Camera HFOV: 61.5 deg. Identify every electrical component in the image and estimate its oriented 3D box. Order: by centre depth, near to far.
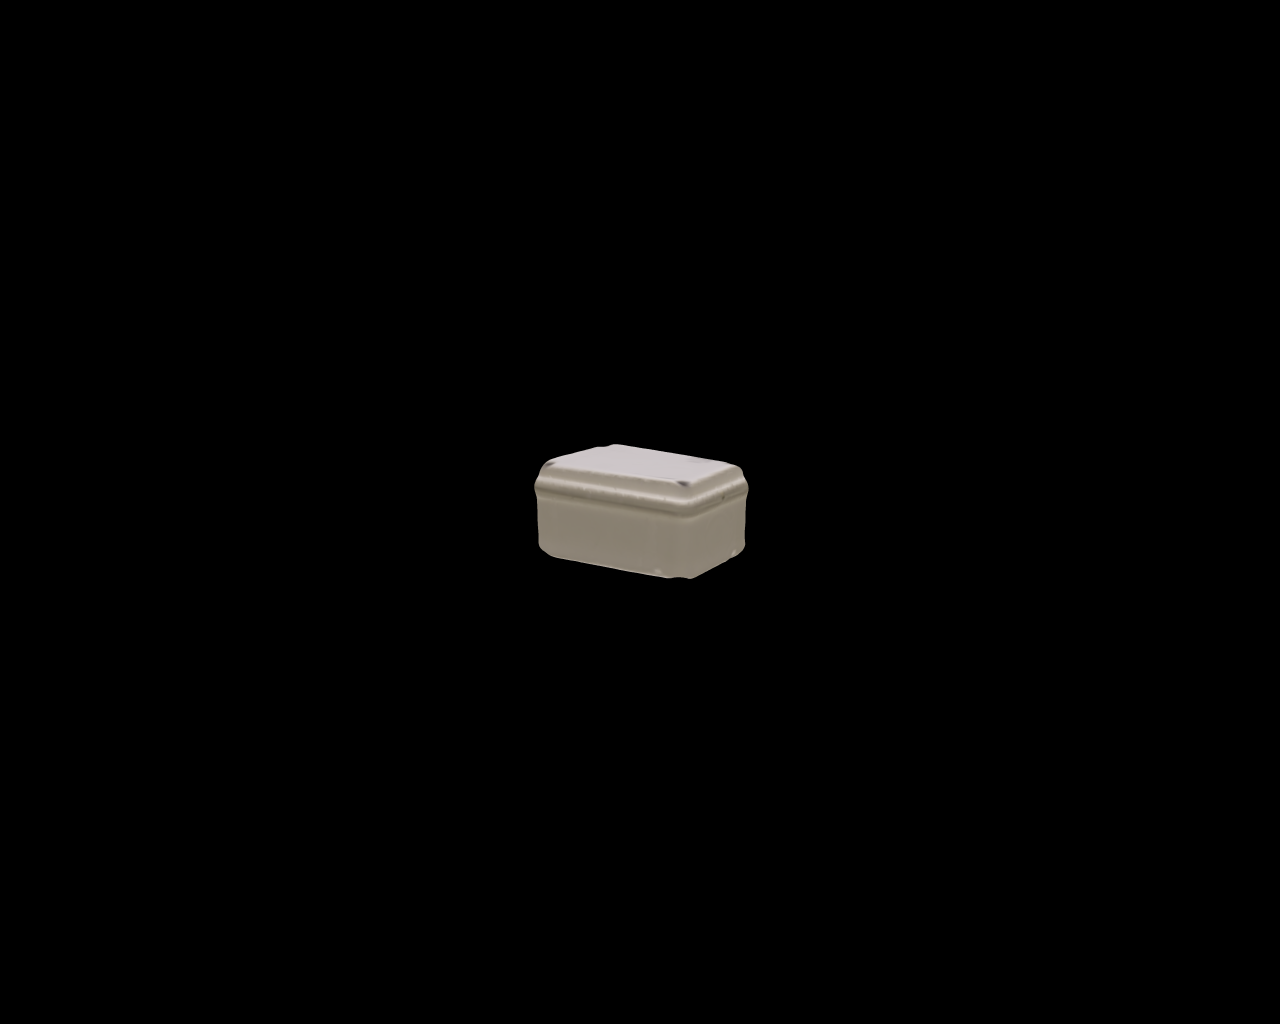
[{"bbox_3d":[0.001,-0.003,0.650,0.113,0.057,0.078,10,18,33],"label":"electrical component"}]
